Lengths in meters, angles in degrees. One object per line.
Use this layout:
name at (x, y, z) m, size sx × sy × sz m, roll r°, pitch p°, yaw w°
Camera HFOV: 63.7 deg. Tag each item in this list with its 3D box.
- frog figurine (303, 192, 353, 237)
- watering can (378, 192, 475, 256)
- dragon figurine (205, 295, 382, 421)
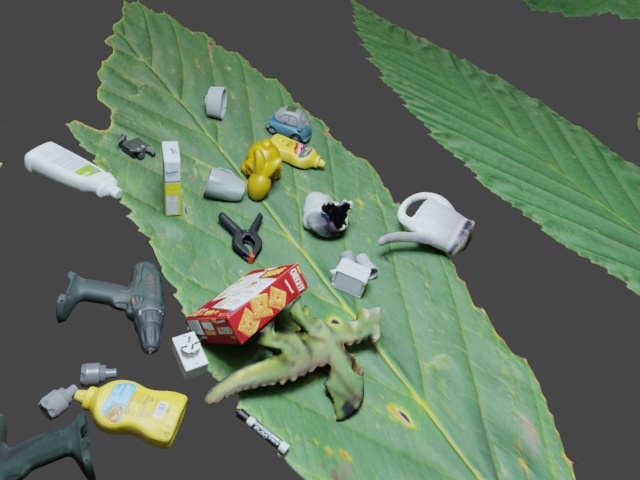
frog figurine at (0.004, -0.073, 1.447) m, size 0.139 × 0.121 × 0.160 m, roll -31°, pitch 23°, yaw -31°
watering can at (0.314, -0.028, 1.471) m, size 0.226 × 0.101 × 0.354 m, roll 30°, pitch 42°, yaw 15°
dragon figurine at (-0.011, 0.260, 1.061) m, size 0.244 × 0.119 × 0.417 m, roll 39°, pitch 53°, yaw 12°
